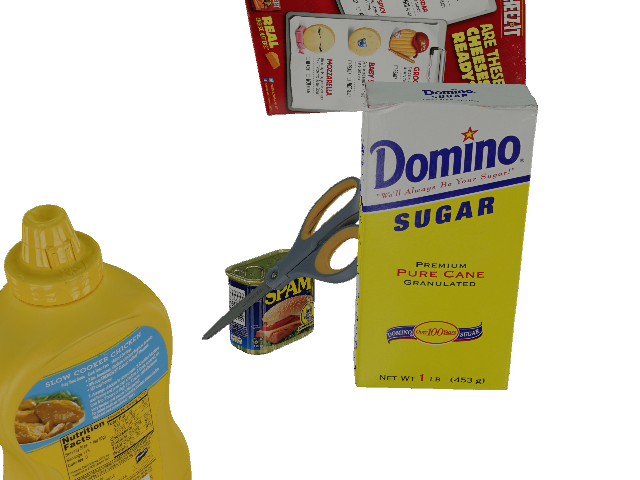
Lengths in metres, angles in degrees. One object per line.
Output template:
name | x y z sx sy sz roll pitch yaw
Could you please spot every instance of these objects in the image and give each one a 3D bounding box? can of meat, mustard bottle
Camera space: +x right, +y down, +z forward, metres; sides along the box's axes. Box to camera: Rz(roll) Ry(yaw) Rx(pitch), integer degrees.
can of meat | -0.050 0.064 1.124 0.058 0.084 0.101 18 26 40
mustard bottle | -0.113 0.067 0.497 0.096 0.192 0.058 -27 43 -31

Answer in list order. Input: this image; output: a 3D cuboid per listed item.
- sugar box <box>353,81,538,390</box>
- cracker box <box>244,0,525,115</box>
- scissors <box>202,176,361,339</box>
sugar box | 0.067 0.000 0.608 0.093 0.176 0.048 0 26 0
cracker box | 0.052 -0.186 0.840 0.214 0.164 0.072 -2 42 10
scissors | -0.023 0.036 0.866 0.016 0.202 0.096 28 19 -37
